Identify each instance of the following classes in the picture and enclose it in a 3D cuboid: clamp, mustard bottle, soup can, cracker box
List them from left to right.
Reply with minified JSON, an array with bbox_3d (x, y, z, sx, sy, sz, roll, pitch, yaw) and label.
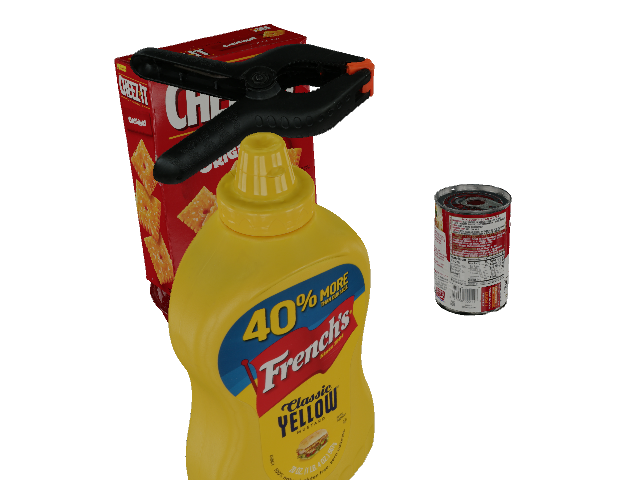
[{"bbox_3d":[-0.086,-0.073,0.970,0.163,0.214,0.072,-20,30,-31],"label":"cracker box"},{"bbox_3d":[-0.050,-0.106,0.746,0.171,0.120,0.039,-17,-29,-16],"label":"clamp"},{"bbox_3d":[-0.020,0.039,0.481,0.096,0.192,0.058,-23,39,-28],"label":"mustard bottle"},{"bbox_3d":[0.136,0.008,0.959,0.068,0.102,0.068,-2,23,1],"label":"soup can"}]

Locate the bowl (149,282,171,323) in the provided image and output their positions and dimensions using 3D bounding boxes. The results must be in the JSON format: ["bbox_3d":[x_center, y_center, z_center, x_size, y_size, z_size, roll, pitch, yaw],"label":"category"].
[{"bbox_3d":[-0.098,0.073,1.122,0.162,0.055,0.162,4,27,-2],"label":"bowl"}]
